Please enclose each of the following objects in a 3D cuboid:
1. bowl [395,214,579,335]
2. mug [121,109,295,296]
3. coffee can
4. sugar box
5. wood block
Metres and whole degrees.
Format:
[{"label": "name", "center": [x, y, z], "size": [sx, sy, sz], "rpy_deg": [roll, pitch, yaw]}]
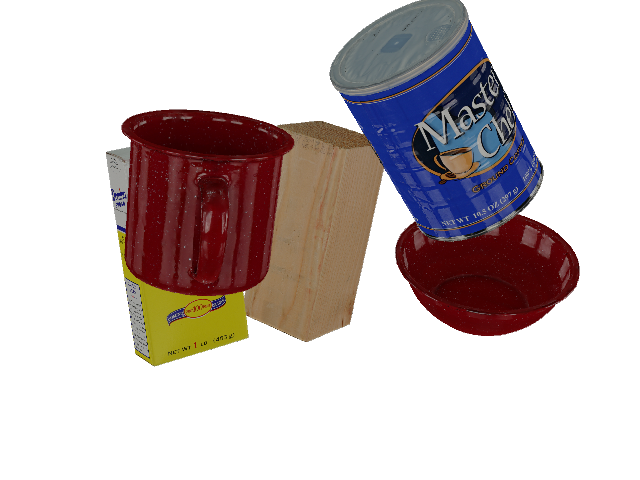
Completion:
[{"label": "bowl", "center": [0.145, 0.035, 0.951], "size": [0.162, 0.055, 0.162], "rpy_deg": [1, 35, -1]}, {"label": "mug", "center": [-0.062, -0.017, 0.576], "size": [0.093, 0.081, 0.117], "rpy_deg": [2, 21, -14]}, {"label": "coffee can", "center": [0.084, -0.084, 0.755], "size": [0.103, 0.140, 0.103], "rpy_deg": [-24, 31, 16]}, {"label": "sugar box", "center": [-0.116, 0.006, 0.882], "size": [0.093, 0.176, 0.048], "rpy_deg": [-16, 21, -30]}, {"label": "wood block", "center": [-0.007, -0.013, 1.117], "size": [0.090, 0.206, 0.090], "rpy_deg": [21, 20, 28]}]
